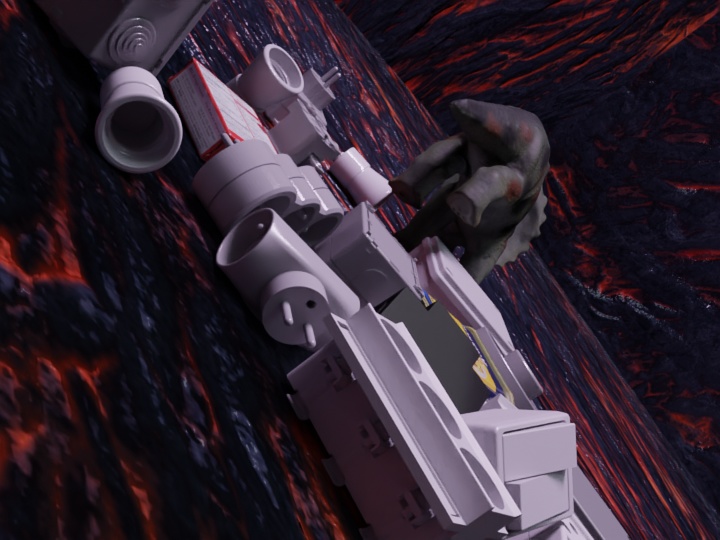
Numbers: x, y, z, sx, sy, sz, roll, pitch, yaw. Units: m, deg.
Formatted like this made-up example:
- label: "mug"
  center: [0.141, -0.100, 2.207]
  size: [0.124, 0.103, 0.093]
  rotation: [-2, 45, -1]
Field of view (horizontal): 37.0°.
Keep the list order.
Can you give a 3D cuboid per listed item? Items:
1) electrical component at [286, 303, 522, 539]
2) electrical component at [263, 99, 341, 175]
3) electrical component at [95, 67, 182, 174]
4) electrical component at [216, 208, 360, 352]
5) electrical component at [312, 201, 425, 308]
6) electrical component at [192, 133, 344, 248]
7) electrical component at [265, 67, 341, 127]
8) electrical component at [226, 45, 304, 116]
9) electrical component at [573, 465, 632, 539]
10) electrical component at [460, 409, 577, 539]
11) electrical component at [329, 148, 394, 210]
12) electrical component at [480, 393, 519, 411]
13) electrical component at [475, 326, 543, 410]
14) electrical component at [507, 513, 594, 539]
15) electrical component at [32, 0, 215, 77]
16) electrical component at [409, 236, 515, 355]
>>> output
- label: "electrical component"
  center: [0.018, 0.087, 0.543]
  size: [0.121, 0.063, 0.079]
  rotation: [58, 13, 28]
- label: "electrical component"
  center: [-0.053, -0.091, 0.816]
  size: [0.042, 0.064, 0.081]
  rotation: [38, 17, -55]
- label: "electrical component"
  center: [-0.121, -0.084, 0.578]
  size: [0.044, 0.044, 0.065]
  rotation: [46, 8, -30]
- label: "electrical component"
  center: [-0.038, 0.015, 0.593]
  size: [0.077, 0.044, 0.079]
  rotation: [46, 13, -28]
- label: "electrical component"
  center: [0.000, 0.000, 0.748]
  size: [0.061, 0.061, 0.096]
  rotation: [49, 11, -15]
- label: "electrical component"
  center: [-0.065, -0.057, 0.686]
  size: [0.073, 0.052, 0.138]
  rotation: [55, 12, 15]
- label: "electrical component"
  center: [-0.050, -0.166, 1.026]
  size: [0.047, 0.077, 0.065]
  rotation: [46, 13, -28]
- label: "electrical component"
  center: [-0.082, -0.141, 0.845]
  size: [0.044, 0.065, 0.044]
  rotation: [39, 34, -33]
- label: "electrical component"
  center: [0.144, 0.181, 0.774]
  size: [0.108, 0.056, 0.109]
  rotation: [55, 11, 12]
- label: "electrical component"
  center: [0.084, 0.113, 0.609]
  size: [0.096, 0.061, 0.061]
  rotation: [1, 87, -50]
- label: "electrical component"
  center: [0.000, -0.092, 1.094]
  size: [0.065, 0.044, 0.044]
  rotation: [48, 11, 4]
- label: "electrical component"
  center: [0.085, 0.123, 0.703]
  size: [0.042, 0.064, 0.081]
  rotation: [40, 16, -42]
- label: "electrical component"
  center: [0.111, 0.096, 0.863]
  size: [0.108, 0.060, 0.108]
  rotation: [57, 5, -9]
- label: "electrical component"
  center: [0.110, 0.183, 0.624]
  size: [0.053, 0.059, 0.095]
  rotation: [52, 11, -1]
- label: "electrical component"
  center: [-0.136, -0.166, 0.616]
  size: [0.099, 0.099, 0.048]
  rotation: [45, 11, 30]
- label: "electrical component"
  center: [0.082, 0.036, 0.982]
  size: [0.108, 0.056, 0.108]
  rotation: [49, 11, -15]
